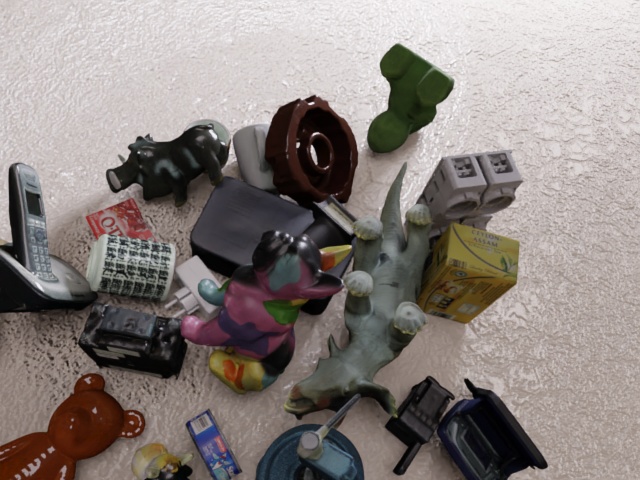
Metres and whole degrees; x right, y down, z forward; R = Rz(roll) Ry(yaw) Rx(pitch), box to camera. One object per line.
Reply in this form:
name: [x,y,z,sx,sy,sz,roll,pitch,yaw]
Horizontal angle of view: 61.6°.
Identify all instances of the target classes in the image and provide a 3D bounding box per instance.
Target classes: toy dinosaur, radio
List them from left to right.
radio: [-0.069,0.009,0.794,0.230,0.073,0.131,23,62,5]
toy dinosaur: [0.086,0.078,0.743,0.131,0.192,0.405,18,46,9]

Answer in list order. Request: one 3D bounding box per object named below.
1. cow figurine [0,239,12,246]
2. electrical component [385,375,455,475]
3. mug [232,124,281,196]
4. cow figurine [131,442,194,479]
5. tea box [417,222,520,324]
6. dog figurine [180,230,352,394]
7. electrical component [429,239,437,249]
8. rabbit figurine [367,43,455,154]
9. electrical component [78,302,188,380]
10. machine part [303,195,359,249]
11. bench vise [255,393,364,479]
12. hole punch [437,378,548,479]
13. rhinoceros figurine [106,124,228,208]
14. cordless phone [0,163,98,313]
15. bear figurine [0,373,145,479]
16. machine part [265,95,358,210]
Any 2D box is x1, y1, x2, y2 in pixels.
cow figurine: [-0.451,0.071,0.692,0.127,0.085,0.195,-5,61,-5]
electrical component: [0.119,0.241,0.700,0.048,0.074,0.119,39,66,11]
mug: [-0.089,-0.122,0.845,0.081,0.109,0.107,-8,76,-16]
cow figurine: [-0.158,0.299,0.603,0.068,0.098,0.167,-15,64,-45]
tea box: [0.198,0.052,0.757,0.098,0.169,0.068,16,61,-3]
dog figurine: [-0.048,0.083,0.644,0.191,0.219,0.108,56,28,-22]
electrical component: [0.207,0.019,0.821,0.094,0.063,0.021,39,36,-37]
rabbit figurine: [0.139,-0.229,0.920,0.121,0.170,0.159,38,22,9]
electrical component: [-0.229,0.126,0.670,0.115,0.134,0.058,11,61,-6]
machine part: [-0.002,-0.002,0.748,0.084,0.039,0.139,42,61,3]
bench vise: [0.021,0.273,0.582,0.224,0.240,0.129,26,56,26]
hole punch: [0.212,0.258,0.688,0.092,0.115,0.142,-38,75,-1]
rhinoceros figurine: [-0.228,-0.110,0.798,0.190,0.112,0.073,-19,41,18]
cordless phone: [-0.359,0.002,0.692,0.089,0.146,0.184,-8,83,3]
bear figurine: [-0.307,0.243,0.602,0.120,0.132,0.196,42,70,12]
machine part: [-0.011,-0.132,0.834,0.179,0.056,0.179,11,75,-50]
